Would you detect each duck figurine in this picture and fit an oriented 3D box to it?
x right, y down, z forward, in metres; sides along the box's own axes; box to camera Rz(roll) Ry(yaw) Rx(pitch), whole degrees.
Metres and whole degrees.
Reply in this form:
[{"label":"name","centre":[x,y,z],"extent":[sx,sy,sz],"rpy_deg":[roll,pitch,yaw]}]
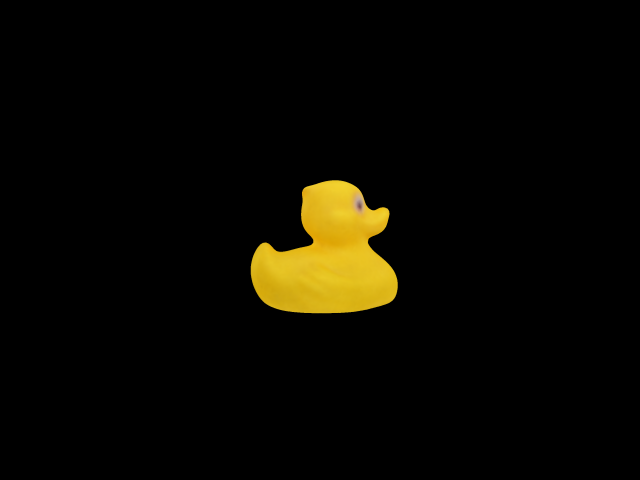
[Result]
[{"label":"duck figurine","centre":[0.004,0.001,0.400],"extent":[0.105,0.086,0.077],"rpy_deg":[-2,11,-11]}]
